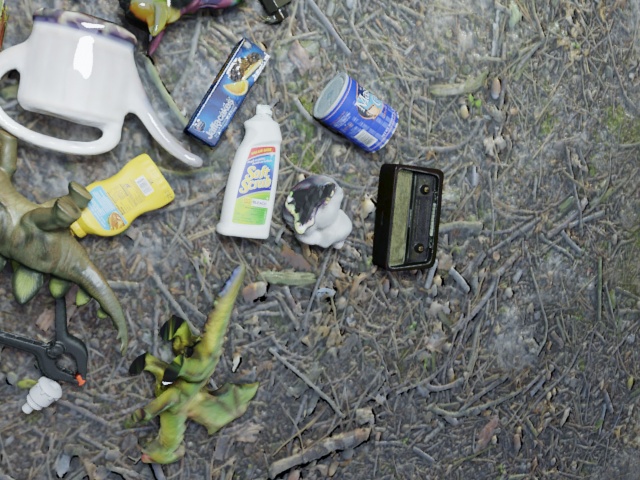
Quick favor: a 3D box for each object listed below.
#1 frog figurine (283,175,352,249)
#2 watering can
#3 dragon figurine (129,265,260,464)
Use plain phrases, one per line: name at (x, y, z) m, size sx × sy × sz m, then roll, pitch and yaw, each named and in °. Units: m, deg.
frog figurine at (0.003, -0.053, 1.046) m, size 0.157 × 0.123 × 0.138 m, roll 37°, pitch 73°, yaw -60°
watering can at (-0.350, -0.243, 0.841) m, size 0.347 × 0.104 × 0.224 m, roll 10°, pitch 94°, yaw -23°
dragon figurine at (-0.215, 0.264, 0.999) m, size 0.412 × 0.123 × 0.238 m, roll -49°, pitch 131°, yaw -8°
